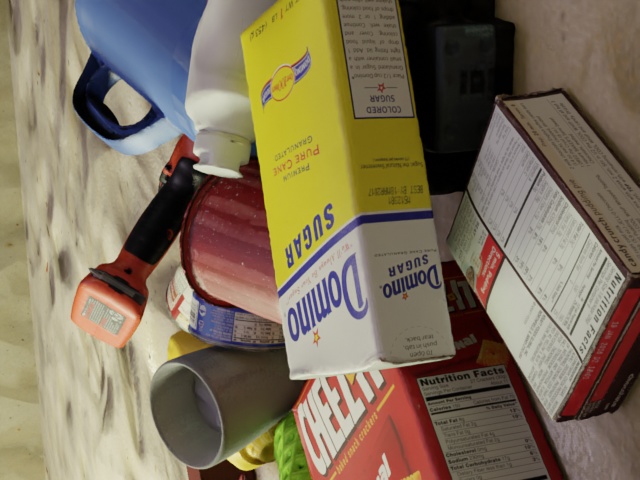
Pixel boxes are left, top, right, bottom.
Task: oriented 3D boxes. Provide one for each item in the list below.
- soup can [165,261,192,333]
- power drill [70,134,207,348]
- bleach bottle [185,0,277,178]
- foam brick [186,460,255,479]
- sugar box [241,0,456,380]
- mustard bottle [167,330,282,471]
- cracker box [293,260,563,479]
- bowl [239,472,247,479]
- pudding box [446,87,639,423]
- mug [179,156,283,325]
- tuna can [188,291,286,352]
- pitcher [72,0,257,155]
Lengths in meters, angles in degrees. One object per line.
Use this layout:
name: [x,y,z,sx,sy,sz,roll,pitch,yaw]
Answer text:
soup can: [-0.088,0.035,0.901,0.102,0.068,0.068,130,130,-62]
power drill: [-0.143,-0.003,0.916,0.187,0.057,0.185,-63,5,-27]
bleach bottle: [-0.030,-0.160,0.582,0.103,0.068,0.251,151,130,-80]
foam brick: [-0.091,0.222,0.987,0.051,0.052,0.078,144,117,-67]
sugar box: [0.009,-0.027,0.494,0.093,0.048,0.176,-23,72,62]
mustard bottle: [-0.075,0.143,0.910,0.192,0.058,0.096,30,140,63]
cracker box: [0.057,0.143,0.555,0.164,0.072,0.214,114,144,-52]
bowl: [-0.043,0.259,0.799,0.162,0.055,0.162,-173,91,-84]
pudding box: [0.100,0.005,0.448,0.090,0.039,0.113,104,148,-43]
mug: [-0.012,-0.004,0.610,0.082,0.117,0.093,18,150,43]
tuna can: [-0.054,0.054,0.790,0.086,0.086,0.034,-151,66,-65]
pitcher: [-0.087,-0.132,0.754,0.243,0.144,0.149,-134,42,-53]
